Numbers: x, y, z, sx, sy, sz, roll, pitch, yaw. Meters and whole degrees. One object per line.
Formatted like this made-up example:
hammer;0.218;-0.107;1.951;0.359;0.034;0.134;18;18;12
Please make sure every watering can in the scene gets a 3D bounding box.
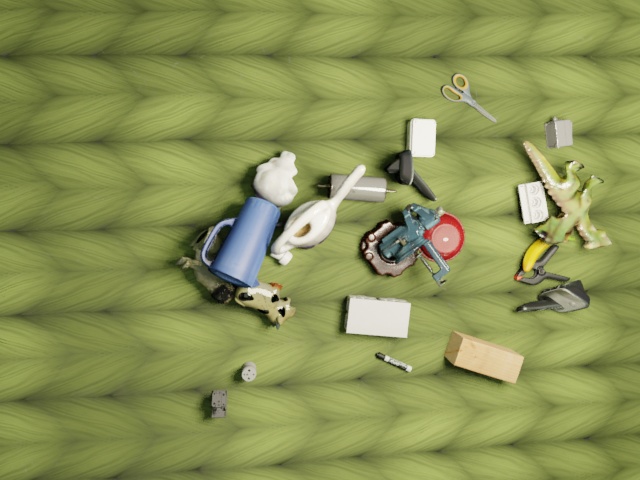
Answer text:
watering can;0.004;-0.074;1.461;0.347;0.223;0.104;-41;82;2

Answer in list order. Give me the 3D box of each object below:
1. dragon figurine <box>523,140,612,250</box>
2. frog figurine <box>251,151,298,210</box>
dragon figurine;0.726;-0.103;1.554;0.408;0.121;0.245;28;77;-13
frog figurine;-0.118;-0.179;1.499;0.138;0.123;0.158;40;101;12
